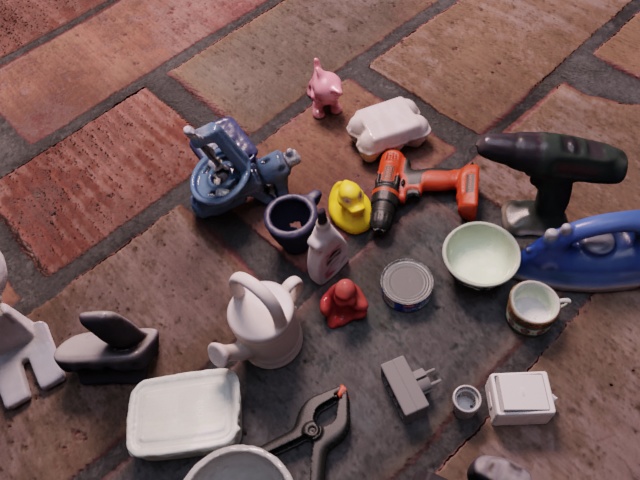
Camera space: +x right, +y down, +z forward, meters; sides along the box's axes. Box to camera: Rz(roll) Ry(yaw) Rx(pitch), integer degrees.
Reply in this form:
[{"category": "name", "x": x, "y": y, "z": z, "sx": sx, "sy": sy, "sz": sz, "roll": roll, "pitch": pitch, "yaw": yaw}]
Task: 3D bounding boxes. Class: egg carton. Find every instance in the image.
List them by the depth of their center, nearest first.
[{"category": "egg carton", "x": 0.132, "y": -0.215, "z": 1.112, "sx": 0.150, "sy": 0.069, "sz": 0.107, "roll": -21, "pitch": 57, "yaw": -7}]

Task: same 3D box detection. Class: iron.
[{"category": "iron", "x": 0.426, "y": 0.004, "z": 0.896, "sx": 0.258, "sy": 0.141, "sz": 0.118, "roll": -7, "pitch": 57, "yaw": 1}]

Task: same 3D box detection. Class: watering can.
[{"category": "watering can", "x": -0.089, "y": 0.117, "z": 0.844, "sx": 0.100, "sy": 0.194, "sz": 0.173, "roll": 13, "pitch": 59, "yaw": 14}]

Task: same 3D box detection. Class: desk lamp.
[{"category": "desk lamp", "x": -0.503, "y": 0.120, "z": 0.874, "sx": 0.118, "sy": 0.214, "sz": 0.202, "roll": -31, "pitch": 59, "yaw": -14}]

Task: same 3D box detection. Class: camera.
[{"category": "camera", "x": 0.183, "y": 0.335, "z": 0.731, "sx": 0.136, "sy": 0.101, "sz": 0.143, "roll": 21, "pitch": 62, "yaw": 18}]

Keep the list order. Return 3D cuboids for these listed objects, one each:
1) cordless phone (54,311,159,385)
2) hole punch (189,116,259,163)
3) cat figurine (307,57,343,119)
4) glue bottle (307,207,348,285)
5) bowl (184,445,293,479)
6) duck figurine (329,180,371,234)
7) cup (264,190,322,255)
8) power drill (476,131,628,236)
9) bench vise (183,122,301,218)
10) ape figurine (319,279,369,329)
[{"category": "cordless phone", "x": -0.335, "y": 0.145, "z": 0.857, "sx": 0.147, "sy": 0.185, "sz": 0.094, "roll": -6, "pitch": 57, "yaw": 2}, {"category": "hole punch", "x": -0.179, "y": -0.168, "z": 1.101, "sx": 0.109, "sy": 0.091, "sz": 0.101, "roll": -38, "pitch": 61, "yaw": -17}, {"category": "cat figurine", "x": 0.008, "y": -0.314, "z": 1.160, "sx": 0.067, "sy": 0.118, "sz": 0.127, "roll": -14, "pitch": 57, "yaw": -3}, {"category": "glue bottle", "x": 0.008, "y": 0.003, "z": 0.921, "sx": 0.037, "sy": 0.173, "sz": 0.078, "roll": 33, "pitch": 66, "yaw": 24}, {"category": "bowl", "x": -0.105, "y": 0.364, "z": 0.757, "sx": 0.167, "sy": 0.075, "sz": 0.167, "roll": -3, "pitch": 57, "yaw": 4}, {"category": "duck figurine", "x": 0.052, "y": -0.072, "z": 1.017, "sx": 0.077, "sy": 0.086, "sz": 0.104, "roll": -22, "pitch": 58, "yaw": -8}, {"category": "cup", "x": -0.037, "y": -0.027, "z": 0.992, "sx": 0.091, "sy": 0.095, "sz": 0.118, "roll": 34, "pitch": 67, "yaw": 24}, {"category": "power drill", "x": 0.357, "y": -0.092, "z": 0.925, "sx": 0.229, "sy": 0.209, "sz": 0.075, "roll": 0, "pitch": 57, "yaw": 6}, {"category": "bench vise", "x": -0.147, "y": -0.142, "z": 1.003, "sx": 0.208, "sy": 0.220, "sz": 0.121, "roll": -32, "pitch": 59, "yaw": -14}, {"category": "ape figurine", "x": 0.039, "y": 0.093, "z": 0.908, "sx": 0.077, "sy": 0.092, "sz": 0.076, "roll": 15, "pitch": 60, "yaw": 16}]
